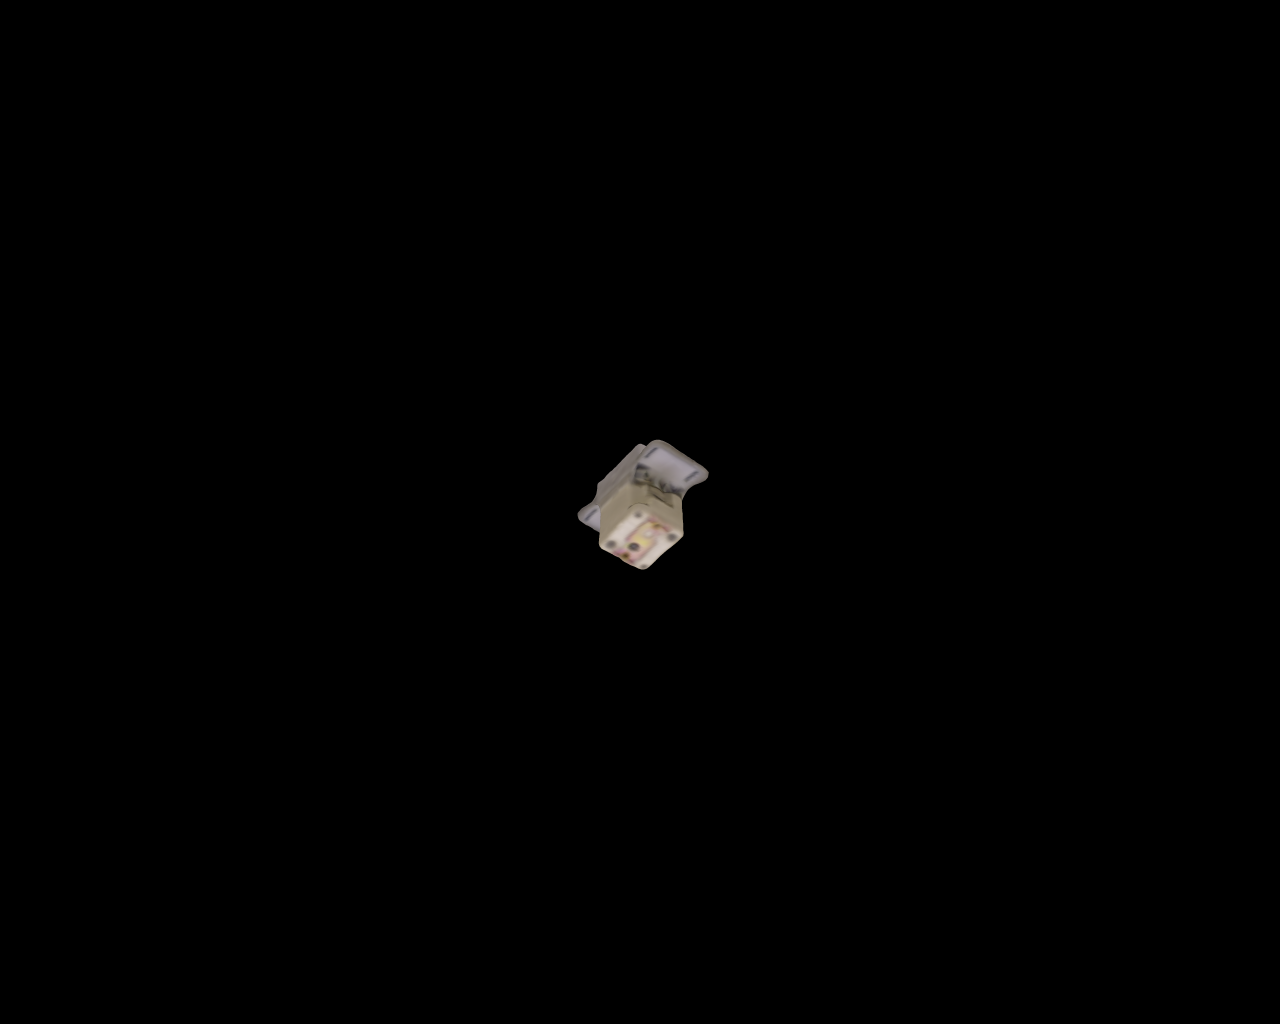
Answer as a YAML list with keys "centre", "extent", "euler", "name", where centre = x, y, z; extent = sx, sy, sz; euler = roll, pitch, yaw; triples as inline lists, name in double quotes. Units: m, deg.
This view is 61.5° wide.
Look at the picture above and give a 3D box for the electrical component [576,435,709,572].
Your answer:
- centre: [0.001, -0.003, 0.650]
  extent: [0.042, 0.064, 0.081]
  euler: [30, -54, -24]
  name: "electrical component"
